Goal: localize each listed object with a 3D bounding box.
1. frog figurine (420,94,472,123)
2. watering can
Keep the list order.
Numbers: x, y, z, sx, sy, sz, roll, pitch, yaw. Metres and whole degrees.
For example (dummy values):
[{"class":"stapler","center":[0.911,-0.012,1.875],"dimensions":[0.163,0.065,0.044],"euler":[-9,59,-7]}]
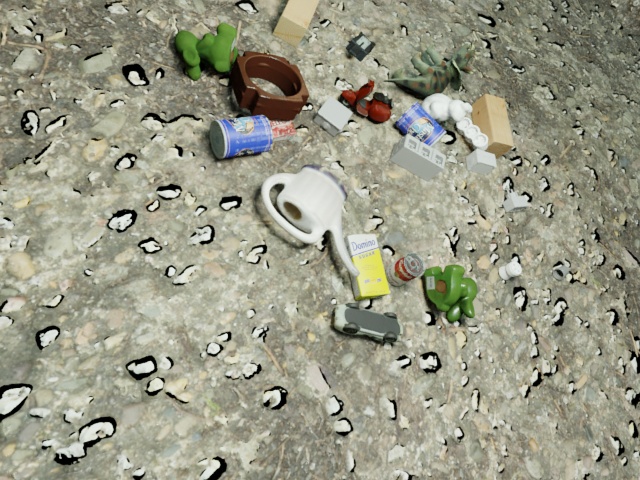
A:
[{"class":"frog figurine","center":[0.419,-0.443,1.724],"dimensions":[0.138,0.158,0.123],"euler":[-10,87,-35]},{"class":"watering can","center":[0.004,-0.070,1.387],"dimensions":[0.347,0.102,0.229],"euler":[39,56,-5]}]
